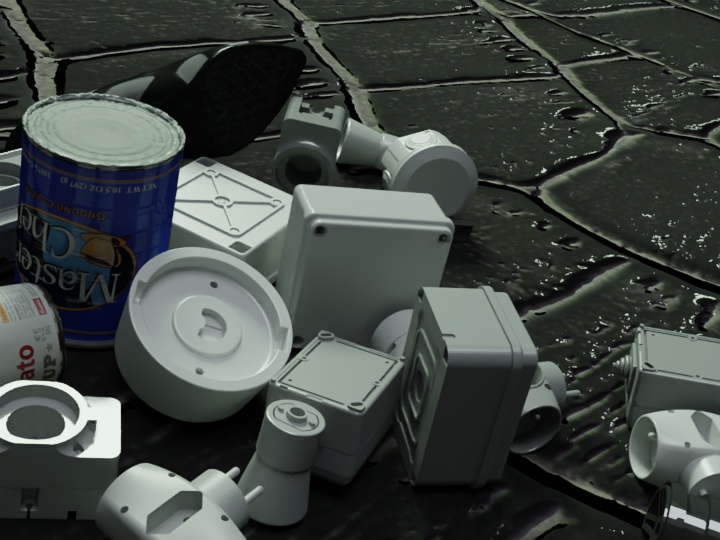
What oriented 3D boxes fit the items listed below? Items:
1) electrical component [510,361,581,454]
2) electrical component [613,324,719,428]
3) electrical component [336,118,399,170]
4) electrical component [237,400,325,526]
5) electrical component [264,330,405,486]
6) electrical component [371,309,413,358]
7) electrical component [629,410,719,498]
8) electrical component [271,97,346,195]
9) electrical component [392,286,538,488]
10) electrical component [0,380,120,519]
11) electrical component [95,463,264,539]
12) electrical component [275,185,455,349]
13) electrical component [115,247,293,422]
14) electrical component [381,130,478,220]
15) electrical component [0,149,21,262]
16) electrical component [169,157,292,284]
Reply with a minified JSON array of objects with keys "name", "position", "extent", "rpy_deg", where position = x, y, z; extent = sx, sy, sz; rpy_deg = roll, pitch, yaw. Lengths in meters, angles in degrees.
[{"name":"electrical component","position":[0.116,0.083,0.747],"extent":[0.079,0.044,0.077],"rpy_deg":[-4,36,-27]},{"name":"electrical component","position":[0.231,0.085,0.782],"extent":[0.096,0.061,0.061],"rpy_deg":[10,31,7]},{"name":"electrical component","position":[0.014,-0.115,1.025],"extent":[0.065,0.044,0.044],"rpy_deg":[15,31,-9]},{"name":"electrical component","position":[-0.044,0.108,0.618],"extent":[0.044,0.065,0.044],"rpy_deg":[14,25,-7]},{"name":"electrical component","position":[-0.014,0.085,0.678],"extent":[0.062,0.061,0.096],"rpy_deg":[17,25,16]},{"name":"electrical component","position":[0.038,0.060,0.744],"extent":[0.055,0.055,0.047],"rpy_deg":[0,30,-22]},{"name":"electrical component","position":[0.229,0.134,0.714],"extent":[0.077,0.043,0.079],"rpy_deg":[8,33,-11]},{"name":"electrical component","position":[-0.046,-0.092,0.915],"extent":[0.050,0.089,0.055],"rpy_deg":[12,31,-3]},{"name":"electrical component","position":[0.063,0.073,0.676],"extent":[0.057,0.113,0.078],"rpy_deg":[2,33,-14]},{"name":"electrical component","position":[-0.179,0.099,0.590],"extent":[0.089,0.055,0.050],"rpy_deg":[5,33,-16]},{"name":"electrical component","position":[-0.087,0.134,0.579],"extent":[0.077,0.043,0.079],"rpy_deg":[32,44,26]},{"name":"electrical component","position":[0.000,0.000,0.771],"extent":[0.109,0.108,0.056],"rpy_deg":[3,31,-18]},{"name":"electrical component","position":[-0.104,0.046,0.691],"extent":[0.108,0.060,0.108],"rpy_deg":[18,47,-20]},{"name":"electrical component","position":[0.060,-0.081,0.954],"extent":[0.080,0.080,0.051],"rpy_deg":[1,28,-20]},{"name":"electrical component","position":[-0.260,-0.045,0.778],"extent":[0.079,0.063,0.121],"rpy_deg":[32,36,27]},{"name":"electrical component","position":[-0.109,-0.030,0.822],"extent":[0.109,0.056,0.109],"rpy_deg":[25,33,16]}]
